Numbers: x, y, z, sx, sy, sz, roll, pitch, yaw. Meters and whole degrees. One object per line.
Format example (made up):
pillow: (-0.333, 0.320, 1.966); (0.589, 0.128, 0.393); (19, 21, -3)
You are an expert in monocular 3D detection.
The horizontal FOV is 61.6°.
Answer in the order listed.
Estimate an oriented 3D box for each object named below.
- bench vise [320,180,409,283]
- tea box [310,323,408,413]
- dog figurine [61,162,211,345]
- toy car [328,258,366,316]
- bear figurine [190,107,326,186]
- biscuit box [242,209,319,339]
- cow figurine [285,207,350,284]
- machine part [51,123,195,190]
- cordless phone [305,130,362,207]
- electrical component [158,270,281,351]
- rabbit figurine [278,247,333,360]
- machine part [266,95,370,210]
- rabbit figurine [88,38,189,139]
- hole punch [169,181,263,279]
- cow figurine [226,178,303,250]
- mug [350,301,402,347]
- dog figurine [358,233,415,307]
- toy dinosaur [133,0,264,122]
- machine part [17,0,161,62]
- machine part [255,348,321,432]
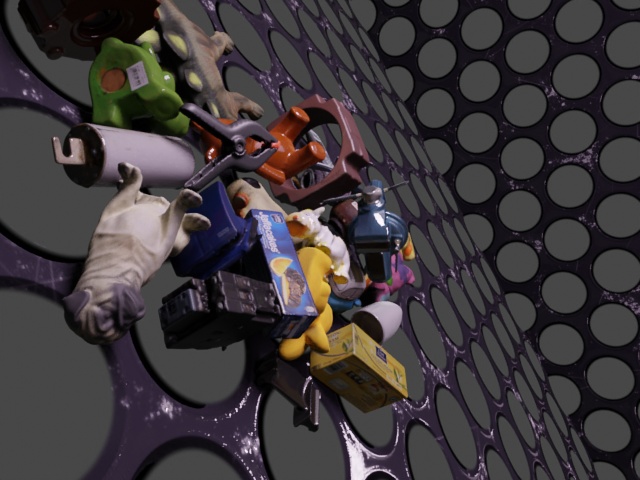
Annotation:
bench vise: (0.107, -0.044, 1.051); (0.241, 0.129, 0.223); (-79, 151, -48)
tea box: (0.069, 0.228, 0.945); (0.169, 0.098, 0.068); (45, 29, -34)
dog figurine: (-0.224, 0.030, 0.628); (0.172, 0.121, 0.190); (100, 11, -72)
toy car: (0.032, 0.079, 1.031); (0.161, 0.103, 0.109); (18, 48, -60)
bear figurine: (-0.104, -0.165, 0.890); (0.195, 0.132, 0.120); (15, 46, -54)
biscuit box: (-0.068, 0.044, 0.788); (0.059, 0.062, 0.203); (7, 45, -34)
cow figurine: (-0.001, -0.004, 0.923); (0.167, 0.068, 0.098); (59, 33, -38)
machine part: (-0.248, -0.106, 0.715); (0.079, 0.079, 0.243); (64, 23, 7)
cordless phone: (0.019, -0.182, 1.320); (0.146, 0.089, 0.184); (27, 37, -51)
electrical component: (-0.133, 0.092, 0.676); (0.134, 0.115, 0.058); (18, 44, -52)
rabbit figurine: (-0.021, 0.114, 0.884); (0.173, 0.122, 0.162); (60, 18, -54)
machine part: (-0.013, -0.174, 1.097); (0.087, 0.201, 0.201); (24, 43, -59)
rabbit figurine: (-0.263, -0.207, 0.795); (0.159, 0.121, 0.170); (60, 5, 16)
hole punch: (-0.152, -0.006, 0.736); (0.092, 0.142, 0.116); (52, 12, -24)
cow figurine: (-0.089, -0.029, 0.941); (0.194, 0.085, 0.127); (48, 33, -25)
mug: (0.125, 0.178, 1.109); (0.107, 0.081, 0.109); (-22, 116, -47)
dog figurine: (0.134, 0.066, 1.221); (0.219, 0.109, 0.191); (-14, 102, -61)
toy dinosaur: (-0.232, -0.321, 0.946); (0.471, 0.105, 0.198); (58, 24, -8)
machine part: (-0.302, -0.306, 0.723); (0.056, 0.179, 0.179); (62, 24, 1)
machine part: (-0.042, 0.224, 0.806); (0.138, 0.039, 0.084); (50, 31, -27)
